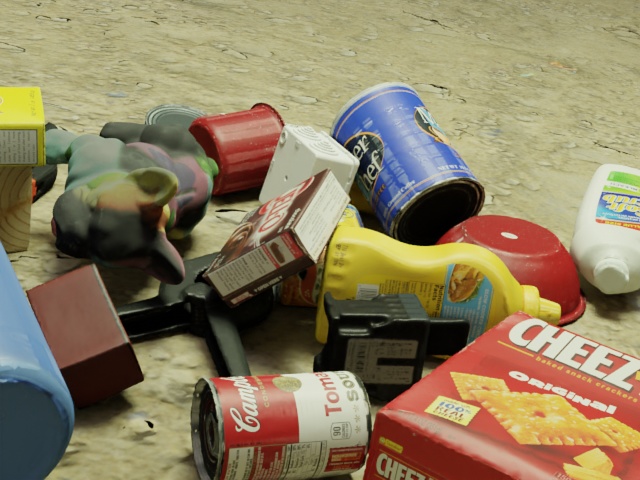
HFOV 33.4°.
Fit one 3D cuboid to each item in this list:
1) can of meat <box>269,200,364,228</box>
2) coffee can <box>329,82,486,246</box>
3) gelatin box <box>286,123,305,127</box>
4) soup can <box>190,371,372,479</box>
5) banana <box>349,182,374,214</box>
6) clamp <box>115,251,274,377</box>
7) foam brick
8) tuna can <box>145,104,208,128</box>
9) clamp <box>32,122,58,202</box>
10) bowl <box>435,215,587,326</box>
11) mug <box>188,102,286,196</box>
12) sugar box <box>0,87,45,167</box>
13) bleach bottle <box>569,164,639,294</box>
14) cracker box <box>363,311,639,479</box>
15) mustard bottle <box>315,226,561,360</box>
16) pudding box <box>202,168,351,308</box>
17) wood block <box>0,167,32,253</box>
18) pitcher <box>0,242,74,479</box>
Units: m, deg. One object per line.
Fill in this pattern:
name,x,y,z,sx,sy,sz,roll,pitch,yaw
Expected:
can of meat,-0.006,0.001,0.971,0.102,0.057,0.084,5,22,-8
coffee can,0.084,-0.072,1.051,0.102,0.103,0.140,-7,50,-30
gelatin box,-0.060,-0.117,1.250,0.089,0.030,0.073,12,23,10
soup can,-0.026,0.120,0.685,0.102,0.068,0.068,0,25,-21
banana,0.017,-0.057,1.138,0.198,0.037,0.069,16,5,13
clamp,-0.087,0.060,0.836,0.165,0.036,0.209,18,29,21
foam brick,-0.162,0.067,0.737,0.051,0.053,0.078,-24,52,-12
tuna can,-0.154,-0.115,1.186,0.086,0.034,0.086,13,35,-9
clamp,-0.322,-0.086,1.084,0.120,0.039,0.171,0,25,-17
bowl,0.172,0.019,0.989,0.162,0.055,0.162,6,24,-3
mug,-0.094,-0.099,1.121,0.081,0.093,0.117,-15,45,-33
sugar box,-0.318,-0.095,0.876,0.176,0.048,0.093,0,26,-18
bleach bottle,0.305,-0.004,1.061,0.102,0.068,0.250,19,25,11
cracker box,0.154,0.132,0.710,0.164,0.072,0.213,23,27,28
mustard bottle,0.096,0.047,0.849,0.191,0.096,0.058,8,22,-1
pudding box,-0.032,-0.003,0.838,0.090,0.039,0.113,-29,18,28
wood block,-0.344,-0.067,0.972,0.090,0.090,0.206,-10,30,-35
pitcher,-0.253,0.057,0.677,0.149,0.145,0.243,-21,37,-22
